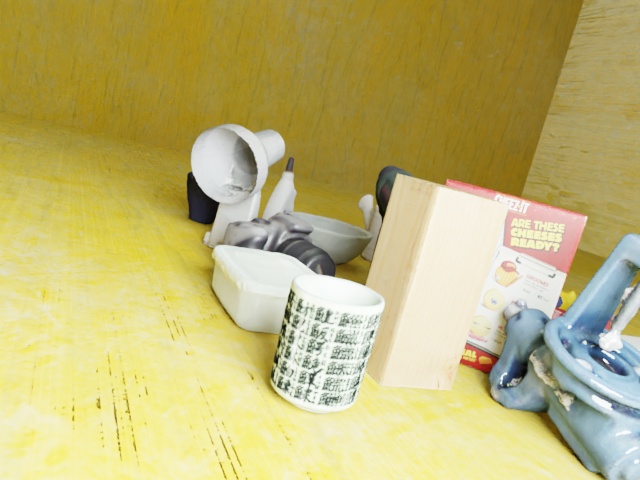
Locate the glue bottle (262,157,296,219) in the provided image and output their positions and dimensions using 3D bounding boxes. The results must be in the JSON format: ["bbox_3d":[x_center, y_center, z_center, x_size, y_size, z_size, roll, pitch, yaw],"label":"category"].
[{"bbox_3d":[-0.073,-0.073,1.095,0.037,0.173,0.078,19,11,22],"label":"glue bottle"}]

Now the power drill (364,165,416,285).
[{"bbox_3d":[0.099,-0.002,0.844,0.076,0.208,0.229,13,10,-9],"label":"power drill"}]

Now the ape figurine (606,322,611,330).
[{"bbox_3d":[0.503,0.131,1.039,0.078,0.092,0.076,10,11,-24],"label":"ape figurine"}]

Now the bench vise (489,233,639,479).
[{"bbox_3d":[0.246,0.084,0.547,0.122,0.220,0.206,7,12,-38],"label":"bench vise"}]

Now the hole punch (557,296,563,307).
[{"bbox_3d":[0.411,0.098,1.089,0.100,0.091,0.109,18,10,20],"label":"hole punch"}]

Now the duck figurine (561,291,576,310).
[{"bbox_3d":[0.501,0.100,1.224,0.104,0.086,0.077,14,10,-2],"label":"duck figurine"}]

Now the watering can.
[{"bbox_3d":[0.153,-0.046,1.215,0.172,0.194,0.101,18,10,17],"label":"watering can"}]

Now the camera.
[{"bbox_3d":[-0.050,0.019,0.825,0.144,0.101,0.136,6,13,-40],"label":"camera"}]

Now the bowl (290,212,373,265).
[{"bbox_3d":[0.010,0.004,1.074,0.167,0.075,0.167,14,10,-2],"label":"bowl"}]

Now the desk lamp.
[{"bbox_3d":[-0.128,-0.084,0.957,0.117,0.213,0.204,18,10,16],"label":"desk lamp"}]

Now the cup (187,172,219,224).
[{"bbox_3d":[-0.215,-0.079,1.147,0.118,0.095,0.091,10,11,-26],"label":"cup"}]
